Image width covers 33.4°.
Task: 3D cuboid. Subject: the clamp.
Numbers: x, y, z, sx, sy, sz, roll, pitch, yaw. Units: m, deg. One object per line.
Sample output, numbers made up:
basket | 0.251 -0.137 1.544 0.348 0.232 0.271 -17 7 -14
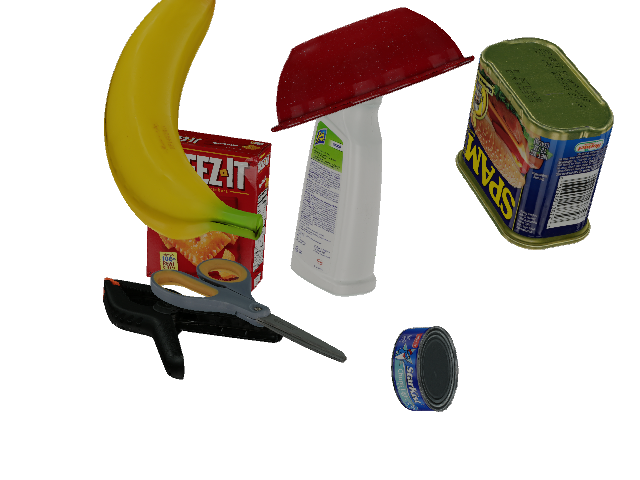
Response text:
clamp | -0.167 0.088 1.150 0.210 0.036 0.164 18 21 27

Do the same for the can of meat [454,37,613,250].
can of meat | 0.126 -0.060 0.634 0.057 0.084 0.102 -10 43 -15

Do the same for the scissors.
scissors | -0.050 0.053 0.902 0.202 0.016 0.096 15 26 23

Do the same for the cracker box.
cracker box | -0.163 -0.042 1.538 0.164 0.214 0.072 9 22 10

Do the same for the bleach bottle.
bleach bottle | 0.029 -0.074 1.148 0.067 0.251 0.103 -7 24 -40

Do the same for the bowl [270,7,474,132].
bowl | 0.030 -0.133 0.800 0.162 0.055 0.162 -20 7 2

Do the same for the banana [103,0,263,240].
banana | -0.078 -0.067 0.553 0.069 0.198 0.037 -5 -40 -11

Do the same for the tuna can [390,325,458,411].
tuna can | 0.105 0.130 1.078 0.034 0.086 0.086 -6 -3 33
